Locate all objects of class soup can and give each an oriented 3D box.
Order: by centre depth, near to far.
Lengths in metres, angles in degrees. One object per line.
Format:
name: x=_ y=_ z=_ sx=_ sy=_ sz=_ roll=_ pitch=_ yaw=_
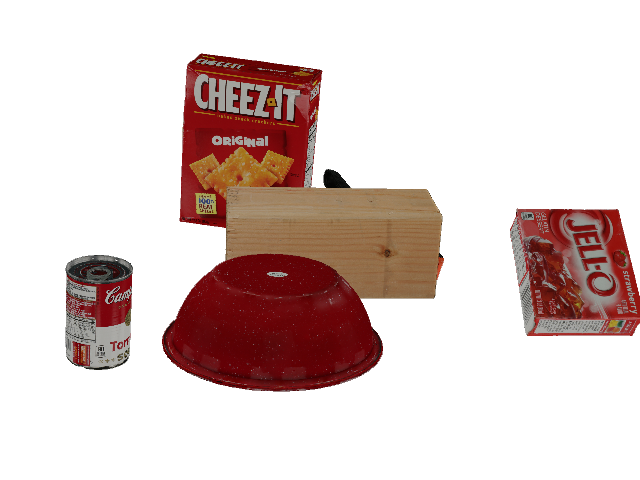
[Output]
soup can: x=-0.231 y=0.075 z=1.109 sx=0.068 sy=0.102 sz=0.068 roll=5 pitch=21 yaw=-2

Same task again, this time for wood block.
wood block: x=0.009 y=0.002 z=1.065 sx=0.206 sy=0.091 sz=0.090 roll=1 pitch=20 yaw=-5

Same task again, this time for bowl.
bowl: x=-0.033 y=0.050 z=0.771 sx=0.162 sy=0.055 sz=0.162 roll=3 pitch=18 yaw=-1

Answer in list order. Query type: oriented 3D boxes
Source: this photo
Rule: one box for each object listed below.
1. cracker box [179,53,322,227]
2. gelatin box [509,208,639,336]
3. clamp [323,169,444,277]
cracker box: x=-0.092 y=-0.119 z=1.372 sx=0.164 sy=0.214 sz=0.072 roll=9 pitch=23 yaw=7
gelatin box: x=0.171 y=0.020 z=0.720 sx=0.073 sy=0.089 sz=0.030 roll=1 pitch=-33 yaw=-4
clamp: x=0.044 y=-0.007 z=1.259 sx=0.210 sy=0.036 sz=0.164 roll=31 pitch=39 yaw=23
